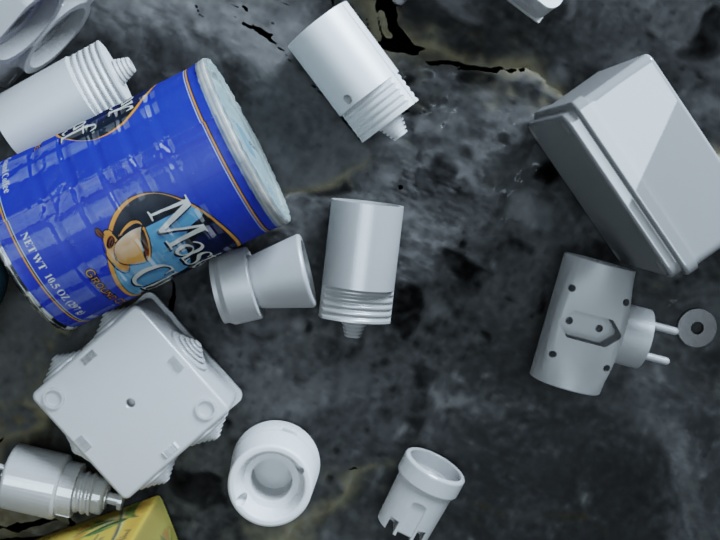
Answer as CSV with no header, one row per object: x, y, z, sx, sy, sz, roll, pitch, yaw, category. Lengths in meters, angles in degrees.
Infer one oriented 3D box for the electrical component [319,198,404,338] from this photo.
0.000,0.000,0.639,0.043,0.043,0.081,6,96,-1,electrical component

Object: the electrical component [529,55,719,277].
0.154,-0.057,0.600,0.056,0.108,0.108,-35,95,2,electrical component

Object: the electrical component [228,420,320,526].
-0.053,0.123,0.650,0.055,0.047,0.055,0,96,0,electrical component

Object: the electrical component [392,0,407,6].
0.011,-0.188,0.619,0.078,0.040,0.040,38,95,-4,electrical component

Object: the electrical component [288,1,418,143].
0.000,-0.110,0.626,0.043,0.043,0.081,-37,95,4,electrical component

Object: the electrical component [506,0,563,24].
0.063,-0.241,0.604,0.186,0.060,0.105,36,95,-4,electrical component

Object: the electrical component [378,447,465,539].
0.036,0.138,0.657,0.040,0.040,0.046,26,102,-3,electrical component

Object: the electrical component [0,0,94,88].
-0.164,-0.186,0.587,0.060,0.105,0.186,42,95,-4,electrical component

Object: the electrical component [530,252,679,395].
0.150,0.036,0.643,0.079,0.043,0.077,15,96,-2,electrical component

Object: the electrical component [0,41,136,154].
-0.168,-0.100,0.627,0.081,0.043,0.043,-28,96,3,electrical component

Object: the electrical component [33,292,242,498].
-0.133,0.075,0.644,0.100,0.048,0.099,-41,94,3,electrical component

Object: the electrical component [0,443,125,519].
-0.182,0.132,0.654,0.078,0.040,0.040,13,96,-1,electrical component

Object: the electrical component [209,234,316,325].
-0.057,0.006,0.639,0.055,0.045,0.045,-13,96,2,electrical component
